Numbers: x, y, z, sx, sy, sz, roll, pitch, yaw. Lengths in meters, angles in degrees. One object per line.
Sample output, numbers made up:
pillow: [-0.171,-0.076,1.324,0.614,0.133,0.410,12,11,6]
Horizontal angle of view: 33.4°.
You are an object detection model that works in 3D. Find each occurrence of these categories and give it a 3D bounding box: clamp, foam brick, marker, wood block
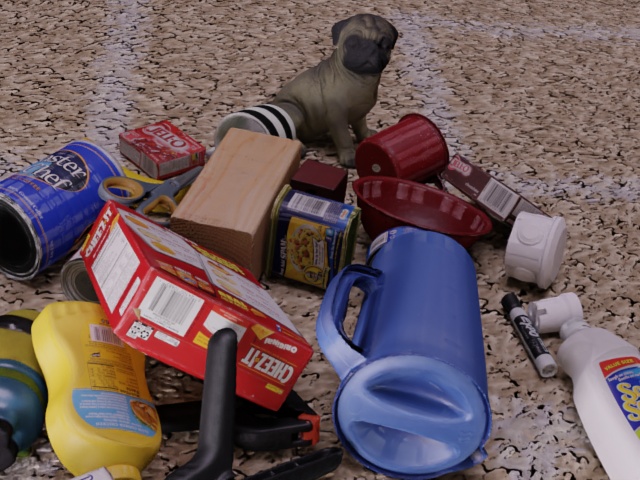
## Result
clamp: [-0.067,0.197,0.828,0.036,0.164,0.209,-11,44,48]
foam brick: [-0.004,-0.042,1.209,0.053,0.078,0.051,16,34,15]
marker: [0.212,0.094,1.090,0.020,0.020,0.121,-2,35,-12]
wood block: [-0.089,-0.032,1.168,0.090,0.091,0.206,12,33,8]
clamp: [-0.086,0.152,0.943,0.172,0.039,0.120,16,41,27]

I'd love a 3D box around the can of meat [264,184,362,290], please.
can of meat: [-0.007,0.001,1.123,0.084,0.102,0.057,16,36,11]

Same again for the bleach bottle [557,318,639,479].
bleach bottle: [0.276,0.156,0.971,0.102,0.068,0.251,0,32,-16]

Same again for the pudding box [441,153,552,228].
pudding box: [0.207,-0.050,1.252,0.089,0.039,0.114,24,15,-48]

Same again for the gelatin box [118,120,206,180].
gelatin box: [-0.197,-0.113,1.329,0.073,0.030,0.089,-21,43,-35]

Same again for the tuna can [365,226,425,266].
tuna can: [0.089,0.029,1.110,0.086,0.086,0.033,8,32,4]

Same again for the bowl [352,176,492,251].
bowl: [0.106,-0.017,1.187,0.162,0.055,0.162,15,19,-5]

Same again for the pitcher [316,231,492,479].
pitcher: [0.082,0.086,0.980,0.145,0.149,0.242,-1,29,9]

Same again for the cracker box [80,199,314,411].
cracker box: [-0.117,0.053,0.950,0.164,0.072,0.214,29,5,-26]

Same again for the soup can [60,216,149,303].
soup can: [-0.212,0.022,1.090,0.068,0.068,0.102,14,34,12]

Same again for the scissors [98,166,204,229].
scissors: [-0.181,-0.062,1.161,0.096,0.016,0.201,24,23,-8]

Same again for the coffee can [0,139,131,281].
coffee can: [-0.284,-0.034,1.131,0.103,0.103,0.140,23,37,23]

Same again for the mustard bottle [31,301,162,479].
mustard bottle: [-0.179,0.141,0.876,0.096,0.058,0.192,21,35,-40]

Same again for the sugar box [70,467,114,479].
sugar box: [-0.223,0.233,0.751,0.175,0.093,0.048,-18,40,-32]

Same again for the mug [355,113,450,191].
mug: [0.104,-0.089,1.297,0.081,0.093,0.117,-27,73,-33]

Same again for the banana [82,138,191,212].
banana: [-0.224,-0.072,1.258,0.198,0.037,0.069,22,33,23]
